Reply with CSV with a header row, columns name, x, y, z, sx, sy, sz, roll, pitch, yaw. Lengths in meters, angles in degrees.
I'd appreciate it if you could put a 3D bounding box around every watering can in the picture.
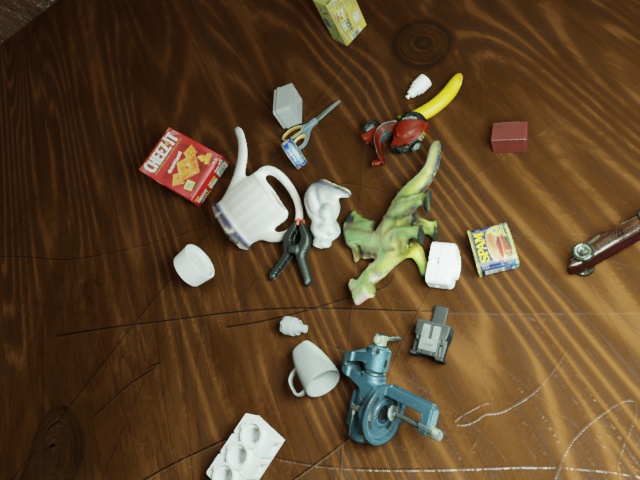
name,x,y,z,sx,sy,sz,roll,pitch,yaw
watering can,-0.195,-0.124,1.387,0.224,0.103,0.351,-38,74,1

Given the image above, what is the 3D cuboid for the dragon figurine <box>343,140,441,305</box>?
name,x,y,z,sx,sy,sz,roll,pitch,yaw
dragon figurine,0.153,-0.040,1.204,0.242,0.120,0.418,-2,63,34

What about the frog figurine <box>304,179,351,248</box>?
name,x,y,z,sx,sy,sz,roll,pitch,yaw
frog figurine,0.004,-0.064,1.278,0.160,0.122,0.138,-64,24,-3
